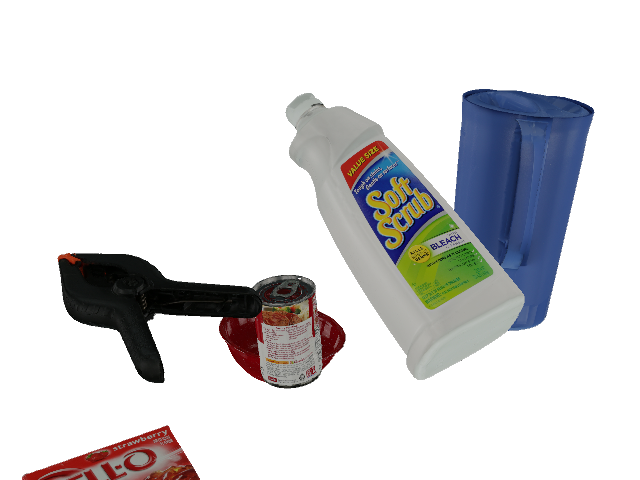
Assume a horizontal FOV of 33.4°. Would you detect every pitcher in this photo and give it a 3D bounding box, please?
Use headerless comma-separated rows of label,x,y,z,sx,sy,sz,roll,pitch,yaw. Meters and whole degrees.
pitcher,0.200,-0.030,1.112,0.148,0.243,0.145,-11,25,-40

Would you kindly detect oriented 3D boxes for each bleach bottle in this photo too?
bleach bottle,0.044,-0.018,0.833,0.102,0.251,0.068,-25,-27,-24

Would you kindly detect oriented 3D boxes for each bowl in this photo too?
bowl,-0.050,0.138,1.363,0.162,0.055,0.162,5,22,-2

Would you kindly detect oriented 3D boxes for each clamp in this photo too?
clamp,-0.132,0.045,0.826,0.120,0.039,0.172,-21,38,-40

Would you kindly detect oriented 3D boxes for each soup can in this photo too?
soup can,-0.034,0.096,1.130,0.068,0.102,0.068,-4,24,2

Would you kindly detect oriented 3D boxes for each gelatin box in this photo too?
gelatin box,-0.112,0.144,0.587,0.089,0.030,0.073,-16,28,-20
